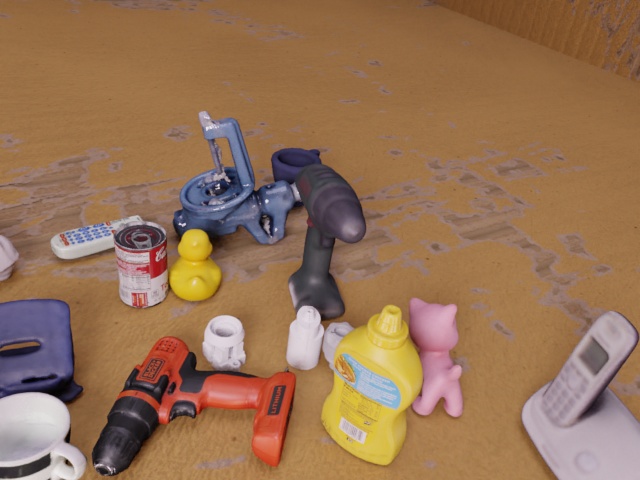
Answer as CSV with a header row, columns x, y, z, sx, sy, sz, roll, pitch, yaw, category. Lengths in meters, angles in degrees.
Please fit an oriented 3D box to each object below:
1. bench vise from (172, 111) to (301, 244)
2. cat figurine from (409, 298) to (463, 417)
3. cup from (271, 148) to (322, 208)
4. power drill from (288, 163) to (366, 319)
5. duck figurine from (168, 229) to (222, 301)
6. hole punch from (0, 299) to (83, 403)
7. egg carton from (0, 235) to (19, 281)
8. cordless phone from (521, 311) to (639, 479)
x,y,z,sx,sy,sz,roll,pitch,yaw,category
-0.127,-0.102,0.906,0.208,0.220,0.121,-14,40,-30,bench vise
0.146,0.134,0.711,0.067,0.118,0.127,1,34,-11,cat figurine
-0.040,-0.115,1.059,0.091,0.095,0.118,24,37,22,cup
0.007,0.003,0.792,0.076,0.208,0.229,-2,35,-15,power drill
-0.179,0.028,0.821,0.077,0.086,0.104,0,35,-13,duck figurine
-0.326,0.127,0.635,0.109,0.091,0.101,-6,36,-22,hole punch
-0.490,0.032,0.759,0.107,0.069,0.151,27,38,25,egg carton
0.307,0.181,0.617,0.094,0.185,0.147,-5,36,-19,cordless phone
